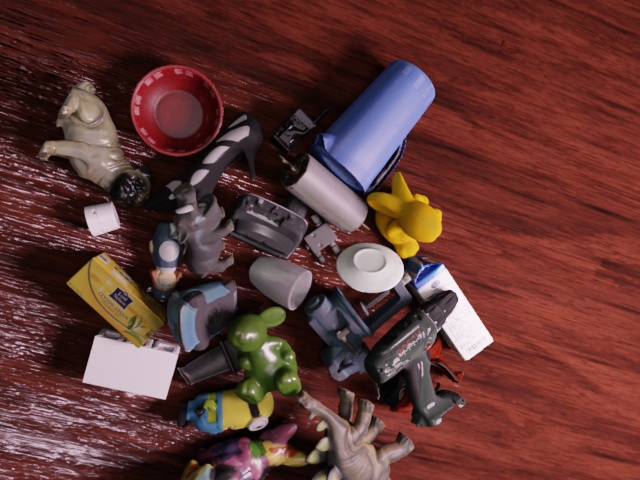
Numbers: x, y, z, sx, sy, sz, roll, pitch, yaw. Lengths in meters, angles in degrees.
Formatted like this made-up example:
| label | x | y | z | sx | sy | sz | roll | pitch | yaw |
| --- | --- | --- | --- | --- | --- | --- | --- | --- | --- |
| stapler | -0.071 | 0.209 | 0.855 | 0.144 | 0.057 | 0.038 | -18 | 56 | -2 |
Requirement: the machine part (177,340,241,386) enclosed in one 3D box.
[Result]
| label | x | y | z | sx | sy | sz | roll | pitch | yaw |
| --- | --- | --- | --- | --- | --- | --- | --- | --- | --- |
| machine part | -0.206 | 0.240 | 1.045 | 0.139 | 0.039 | 0.084 | -21 | 104 | -9 |

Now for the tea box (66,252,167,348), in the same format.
| label | x | y | z | sx | sy | sz | roll | pitch | yaw |
| --- | --- | --- | --- | --- | --- | --- | --- | --- | --- |
| tea box | -0.362 | 0.107 | 0.974 | 0.068 | 0.098 | 0.169 | -44 | 99 | -4 |

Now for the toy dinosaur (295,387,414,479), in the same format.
| label | x | y | z | sx | sy | sz | roll | pitch | yaw |
| --- | --- | --- | --- | --- | --- | --- | --- | --- | --- |
| toy dinosaur | 0.083 | 0.445 | 1.060 | 0.198 | 0.105 | 0.470 | -50 | 120 | -18 |

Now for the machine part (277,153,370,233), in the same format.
| label | x | y | z | sx | sy | sz | roll | pitch | yaw |
| --- | --- | --- | --- | --- | --- | --- | --- | --- | --- |
| machine part | 0.009 | -0.085 | 1.000 | 0.243 | 0.079 | 0.079 | 35 | 89 | -33 |

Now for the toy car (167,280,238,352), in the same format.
| label | x | y | z | sx | sy | sz | roll | pitch | yaw |
| --- | --- | --- | --- | --- | --- | --- | --- | --- | --- |
| toy car | -0.227 | 0.126 | 0.991 | 0.103 | 0.161 | 0.109 | 10 | 114 | 27 |

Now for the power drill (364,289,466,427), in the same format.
| label | x | y | z | sx | sy | sz | roll | pitch | yaw |
| --- | --- | --- | --- | --- | --- | --- | --- | --- | --- |
| power drill | 0.205 | 0.230 | 1.014 | 0.232 | 0.086 | 0.207 | -29 | 110 | -23 |

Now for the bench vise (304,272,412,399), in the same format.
| label | x | y | z | sx | sy | sz | roll | pitch | yaw |
| --- | --- | --- | --- | --- | --- | --- | --- | --- | --- |
| bench vise | 0.092 | 0.160 | 1.052 | 0.240 | 0.129 | 0.223 | -39 | 103 | 0 |

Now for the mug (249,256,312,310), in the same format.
| label | x | y | z | sx | sy | sz | roll | pitch | yaw |
| --- | --- | --- | --- | --- | --- | --- | --- | --- | --- |
| mug | -0.079 | 0.081 | 1.029 | 0.107 | 0.109 | 0.081 | 27 | 59 | 20 |

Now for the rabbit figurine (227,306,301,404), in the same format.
| label | x | y | z | sx | sy | sz | roll | pitch | yaw |
| --- | --- | --- | --- | --- | --- | --- | --- | --- | --- |
| rabbit figurine | -0.106 | 0.192 | 0.991 | 0.121 | 0.159 | 0.170 | -11 | 128 | 19 |

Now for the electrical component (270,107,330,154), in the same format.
| label | x | y | z | sx | sy | sz | roll | pitch | yaw |
| --- | --- | --- | --- | --- | --- | --- | --- | --- | --- |
| electrical component | -0.037 | -0.217 | 1.012 | 0.047 | 0.075 | 0.119 | 43 | 91 | -12 |

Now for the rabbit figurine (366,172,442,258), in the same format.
| label | x | y | z | sx | sy | sz | roll | pitch | yaw |
| --- | --- | --- | --- | --- | --- | --- | --- | --- | --- |
| rabbit figurine | 0.172 | -0.049 | 1.017 | 0.122 | 0.173 | 0.162 | -38 | 105 | -1 |

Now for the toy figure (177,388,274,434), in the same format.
| label | x | y | z | sx | sy | sz | roll | pitch | yaw |
| --- | --- | --- | --- | --- | --- | --- | --- | --- | --- |
| toy figure | -0.179 | 0.325 | 1.036 | 0.180 | 0.082 | 0.089 | 1 | 95 | -7 |

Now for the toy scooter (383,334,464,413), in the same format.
| label | x | y | z | sx | sy | sz | roll | pitch | yaw |
| --- | --- | --- | --- | --- | --- | --- | --- | --- | --- |
| toy scooter | 0.221 | 0.287 | 1.109 | 0.135 | 0.075 | 0.184 | 31 | 85 | -13 |

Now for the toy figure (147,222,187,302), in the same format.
| label | x | y | z | sx | sy | sz | roll | pitch | yaw |
| --- | --- | --- | --- | --- | --- | --- | --- | --- | --- |
| toy figure | -0.288 | 0.044 | 1.002 | 0.064 | 0.058 | 0.154 | 8 | 96 | 5 |

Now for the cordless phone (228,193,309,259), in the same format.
| label | x | y | z | sx | sy | sz | roll | pitch | yaw |
| --- | --- | --- | --- | --- | --- | --- | --- | --- | --- |
| cordless phone | -0.083 | -0.069 | 1.026 | 0.146 | 0.089 | 0.184 | 25 | 80 | -12 |

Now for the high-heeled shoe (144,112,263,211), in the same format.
| label | x | y | z | sx | sy | sz | roll | pitch | yaw |
| --- | --- | --- | --- | --- | --- | --- | --- | --- | --- |
| high-heeled shoe | -0.221 | -0.147 | 0.997 | 0.249 | 0.086 | 0.145 | -16 | 70 | 5 |

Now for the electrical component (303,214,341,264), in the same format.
| label | x | y | z | sx | sy | sz | roll | pitch | yaw |
| --- | --- | --- | --- | --- | --- | --- | --- | --- | --- |
| electrical component | -0.002 | -0.003 | 1.065 | 0.063 | 0.021 | 0.094 | -34 | 101 | -5 |

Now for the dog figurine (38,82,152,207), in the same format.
| label | x | y | z | sx | sy | sz | roll | pitch | yaw |
| --- | --- | --- | --- | --- | --- | --- | --- | --- | --- |
| dog figurine | -0.374 | -0.166 | 0.955 | 0.190 | 0.121 | 0.172 | 24 | 94 | -26 |

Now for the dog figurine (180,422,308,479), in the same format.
| label | x | y | z | sx | sy | sz | roll | pitch | yaw |
| --- | --- | --- | --- | --- | --- | --- | --- | --- | --- |
| dog figurine | -0.133 | 0.424 | 1.010 | 0.219 | 0.191 | 0.108 | -23 | 93 | 8 |

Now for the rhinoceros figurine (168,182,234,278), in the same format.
| label | x | y | z | sx | sy | sz | roll | pitch | yaw |
| --- | --- | --- | --- | --- | --- | --- | --- | --- | --- |
| rhinoceros figurine | -0.215 | -0.019 | 0.961 | 0.112 | 0.073 | 0.190 | -16 | 132 | -17 |
